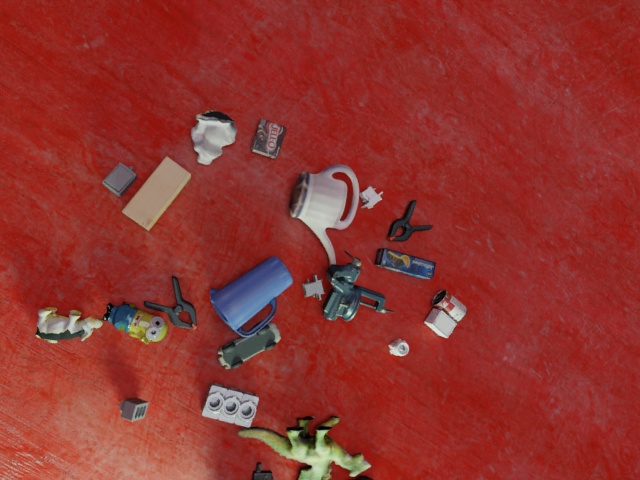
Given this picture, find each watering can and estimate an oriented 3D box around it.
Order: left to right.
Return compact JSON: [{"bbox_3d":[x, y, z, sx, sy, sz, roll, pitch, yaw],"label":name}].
[{"bbox_3d":[0.005,-0.084,1.674,0.224,0.104,0.348,14,90,-15],"label":"watering can"}]

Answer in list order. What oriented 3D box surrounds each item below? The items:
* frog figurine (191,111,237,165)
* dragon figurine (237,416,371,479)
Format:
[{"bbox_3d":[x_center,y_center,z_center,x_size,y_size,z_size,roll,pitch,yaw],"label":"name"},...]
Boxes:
[{"bbox_3d":[-0.334,-0.318,1.613,0.137,0.125,0.156,-2,122,-24],"label":"frog figurine"},{"bbox_3d":[-0.047,0.676,1.588,0.410,0.122,0.242,-1,93,-7],"label":"dragon figurine"}]
